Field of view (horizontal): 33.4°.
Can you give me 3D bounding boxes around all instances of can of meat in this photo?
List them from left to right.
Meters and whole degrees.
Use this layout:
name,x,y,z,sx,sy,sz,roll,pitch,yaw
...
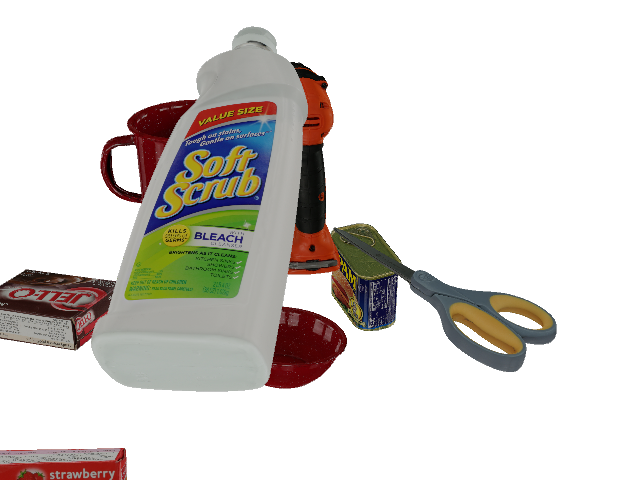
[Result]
name,x,y,z,sx,sy,sz,roll,pitch,yaw
can of meat,0.050,0.043,1.229,0.057,0.084,0.102,-13,38,-18

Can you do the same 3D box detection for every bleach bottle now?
name,x,y,z,sx,sy,sz,roll,pitch,yaw
bleach bottle,-0.064,-0.033,0.658,0.102,0.250,0.068,1,-35,9

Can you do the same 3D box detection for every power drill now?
name,x,y,z,sx,sy,sz,roll,pitch,yaw
power drill,-0.018,-0.074,1.043,0.057,0.188,0.184,-5,21,-3

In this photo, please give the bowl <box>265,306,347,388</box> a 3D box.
name,x,y,z,sx,sy,sz,roll,pitch,yaw
bowl,-0.048,0.143,1.363,0.162,0.055,0.162,5,22,-2

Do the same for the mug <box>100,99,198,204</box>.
name,x,y,z,sx,sy,sz,roll,pitch,yaw
mug,-0.114,-0.057,0.838,0.117,0.081,0.093,-4,26,-5

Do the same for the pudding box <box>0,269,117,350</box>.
name,x,y,z,sx,sy,sz,roll,pitch,yaw
pudding box,-0.258,0.065,1.016,0.114,0.039,0.090,4,20,19

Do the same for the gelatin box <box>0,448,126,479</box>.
name,x,y,z,sx,sy,sz,roll,pitch,yaw
gelatin box,-0.145,0.147,0.552,0.089,0.073,0.030,-1,4,-3

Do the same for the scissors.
name,x,y,z,sx,sy,sz,roll,pitch,yaw
scissors,0.098,0.035,0.810,0.096,0.016,0.202,-6,33,-30
